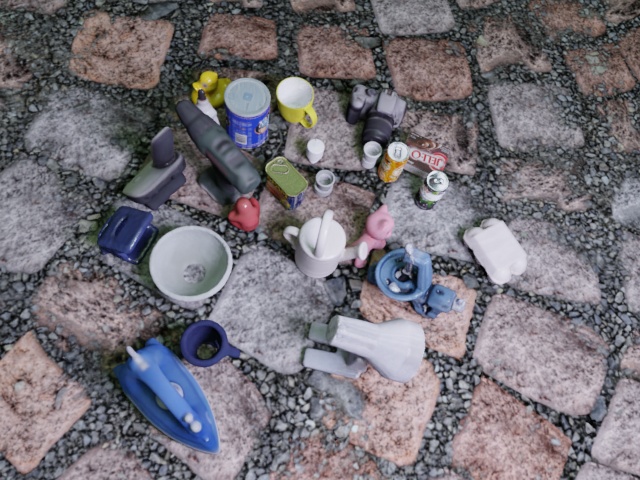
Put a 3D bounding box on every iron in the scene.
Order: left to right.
[{"bbox_3d":[-0.275,0.297,1.068,0.258,0.141,0.119,44,69,11],"label":"iron"}]

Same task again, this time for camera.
[{"bbox_3d":[0.132,-0.298,1.392,0.143,0.101,0.137,17,66,-1],"label":"camera"}]

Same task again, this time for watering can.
[{"bbox_3d":[0.012,0.002,1.200,0.173,0.194,0.101,-3,68,-9],"label":"watering can"}]

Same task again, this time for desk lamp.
[{"bbox_3d":[0.080,0.209,1.114,0.203,0.213,0.118,12,67,-2],"label":"desk lamp"}]

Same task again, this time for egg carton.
[{"bbox_3d":[0.401,0.025,1.313,0.107,0.069,0.150,-27,74,-17],"label":"egg carton"}]

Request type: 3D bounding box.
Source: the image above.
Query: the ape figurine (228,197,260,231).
[{"bbox_3d":[-0.166,-0.065,1.259,0.078,0.092,0.076,-18,71,-14],"label":"ape figurine"}]

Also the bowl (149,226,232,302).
[{"bbox_3d":[-0.268,0.058,1.204,0.167,0.074,0.167,3,67,-7],"label":"bowl"}]

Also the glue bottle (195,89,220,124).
[{"bbox_3d":[-0.261,-0.284,1.292,0.078,0.173,0.037,34,68,7],"label":"glue bottle"}]

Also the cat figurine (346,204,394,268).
[{"bbox_3d":[0.115,-0.013,1.263,0.067,0.117,0.128,41,68,10],"label":"cat figurine"}]

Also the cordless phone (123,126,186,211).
[{"bbox_3d":[-0.359,-0.159,1.221,0.094,0.185,0.148,33,67,7],"label":"cordless phone"}]

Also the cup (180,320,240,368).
[{"bbox_3d":[-0.214,0.216,1.135,0.117,0.095,0.092,16,66,-1],"label":"cup"}]

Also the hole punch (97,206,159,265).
[{"bbox_3d":[-0.409,-0.015,1.206,0.101,0.091,0.109,24,67,3],"label":"hole punch"}]

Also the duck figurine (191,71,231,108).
[{"bbox_3d":[-0.260,-0.371,1.376,0.105,0.086,0.077,-25,73,-16],"label":"duck figurine"}]

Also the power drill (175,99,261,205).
[{"bbox_3d":[-0.221,-0.170,1.232,0.229,0.208,0.076,43,69,11],"label":"power drill"}]

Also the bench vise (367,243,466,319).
[{"bbox_3d":[0.213,0.072,1.185,0.207,0.219,0.121,12,67,-3],"label":"bench vise"}]
